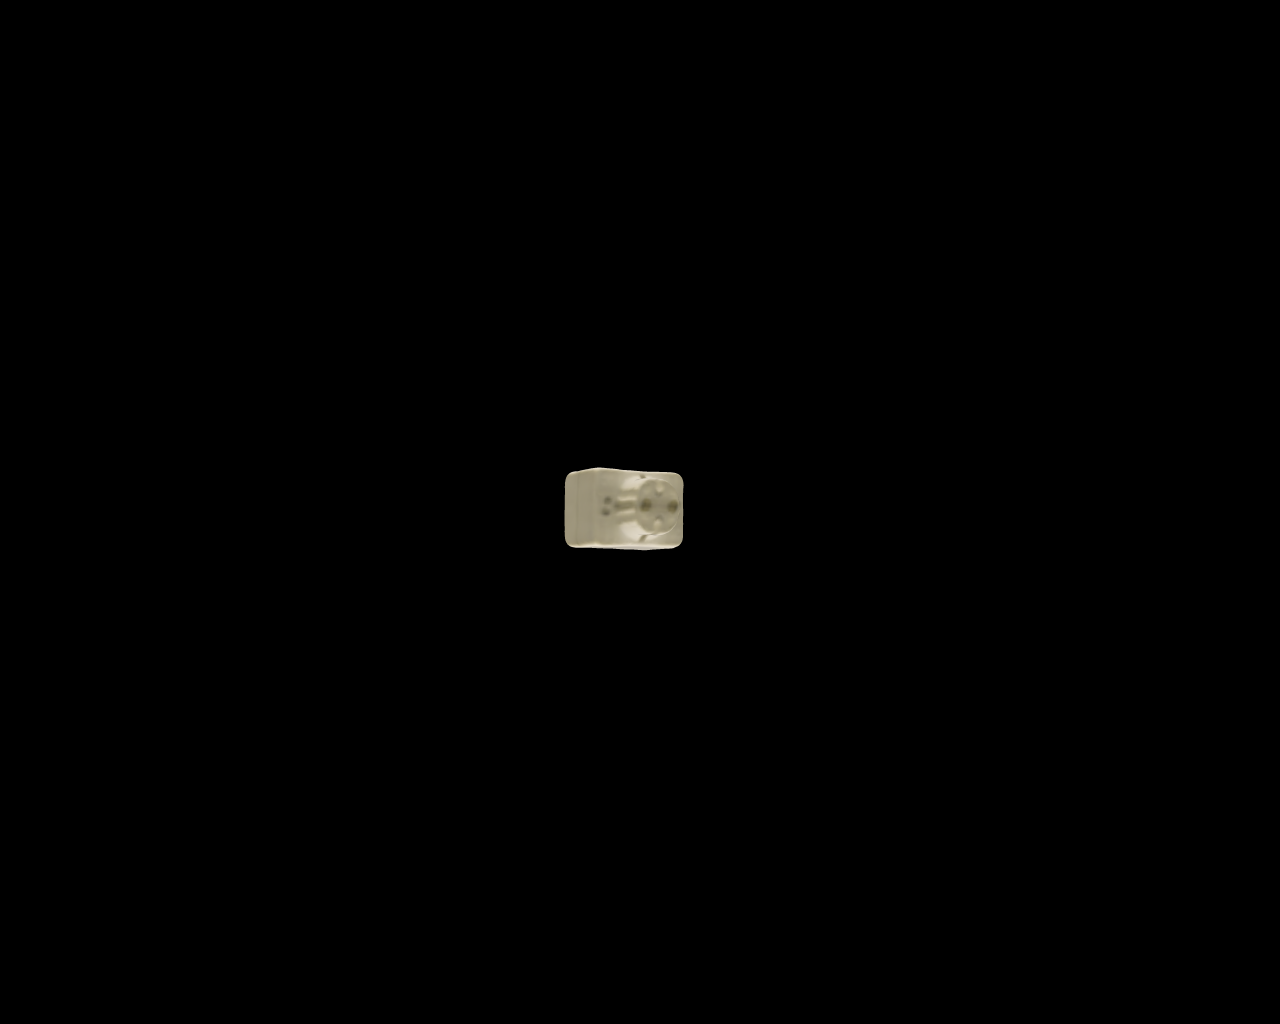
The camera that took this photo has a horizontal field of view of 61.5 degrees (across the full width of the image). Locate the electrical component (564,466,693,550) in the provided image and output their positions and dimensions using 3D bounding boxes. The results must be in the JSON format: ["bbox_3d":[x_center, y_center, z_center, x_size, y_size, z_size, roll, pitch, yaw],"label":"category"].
[{"bbox_3d":[0.001,-0.003,0.650,0.066,0.047,0.076,3,-6,-33],"label":"electrical component"}]
